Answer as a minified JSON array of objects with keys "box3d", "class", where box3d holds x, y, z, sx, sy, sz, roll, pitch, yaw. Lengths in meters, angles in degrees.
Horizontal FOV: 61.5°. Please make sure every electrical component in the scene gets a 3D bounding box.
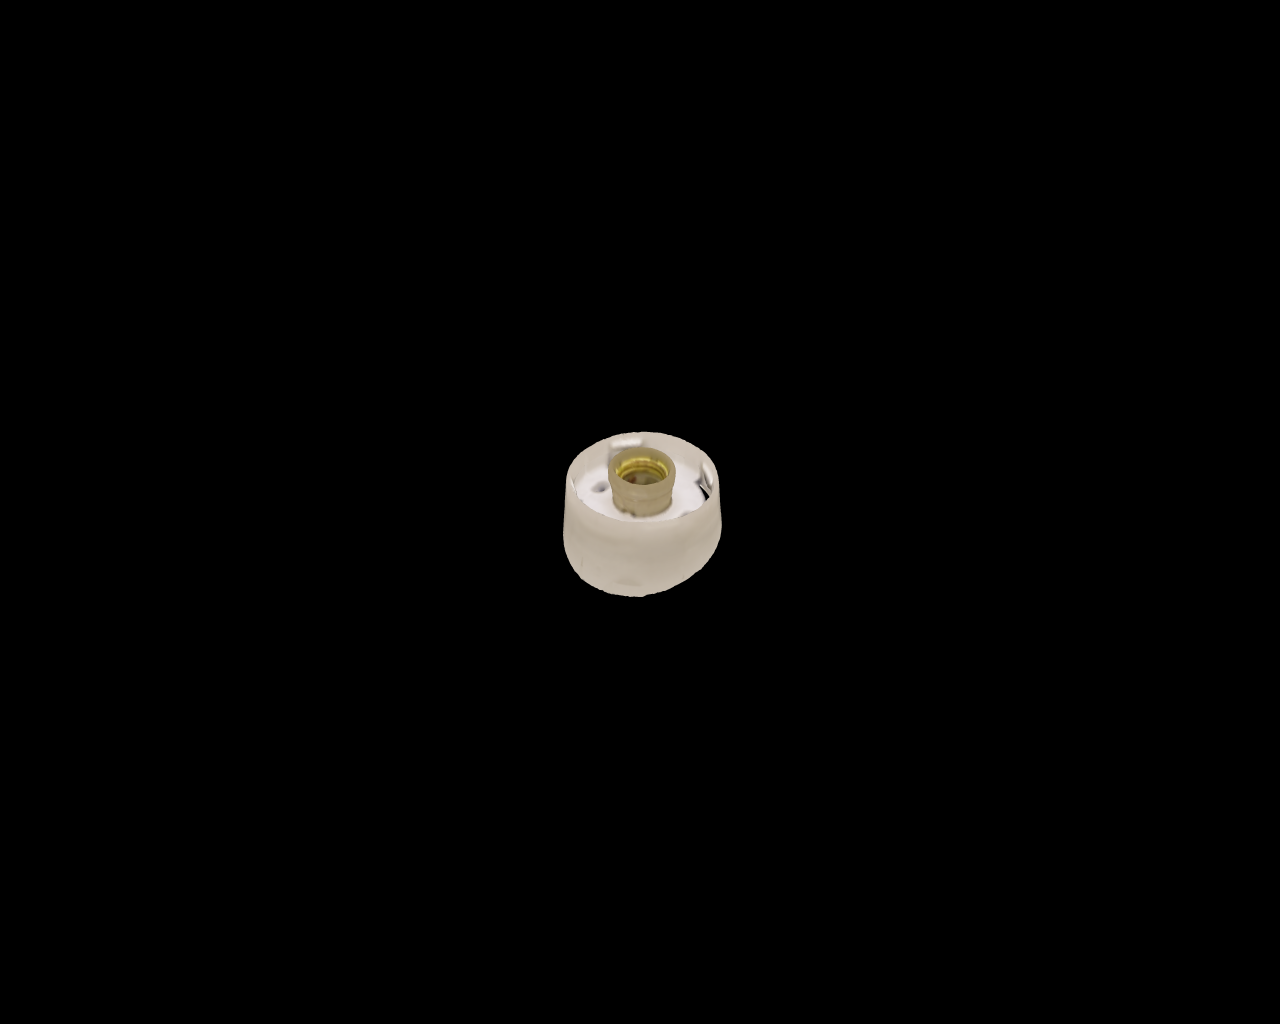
[{"box3d":[0.001,-0.003,0.650,0.099,0.064,0.099,0,39,0],"class":"electrical component"}]
